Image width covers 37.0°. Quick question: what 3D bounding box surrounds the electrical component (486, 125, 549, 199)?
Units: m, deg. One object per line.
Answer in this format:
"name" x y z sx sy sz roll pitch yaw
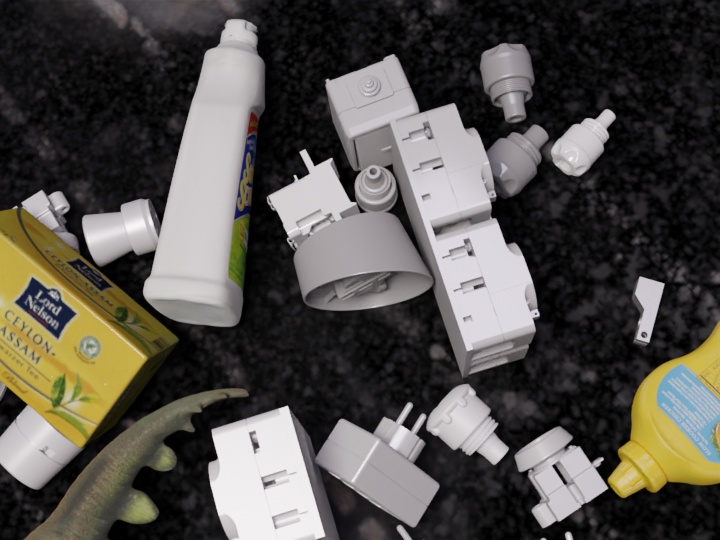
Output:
"electrical component" 0.129 -0.092 0.883 0.043 0.043 0.062 41 78 13

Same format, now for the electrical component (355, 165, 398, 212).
"electrical component" 0.012 -0.069 0.873 0.035 0.061 0.035 -1 73 4

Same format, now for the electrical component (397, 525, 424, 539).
"electrical component" 0.044 0.226 0.793 0.066 0.047 0.076 -36 75 -7

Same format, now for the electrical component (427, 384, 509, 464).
"electrical component" 0.085 0.122 0.824 0.062 0.048 0.048 42 81 7

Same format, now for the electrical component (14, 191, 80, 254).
"electrical component" -0.263 -0.026 0.888 0.066 0.048 0.055 -33 67 -6

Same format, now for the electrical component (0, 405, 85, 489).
"electrical component" -0.251 0.137 0.836 0.055 0.055 0.047 42 84 14

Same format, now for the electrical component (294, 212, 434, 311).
"electrical component" 0.000 0.000 0.837 0.099 0.099 0.064 -21 68 -2

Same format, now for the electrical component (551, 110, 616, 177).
"electrical component" 0.188 -0.108 0.888 0.035 0.035 0.061 41 78 13

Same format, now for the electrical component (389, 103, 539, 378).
"electrical component" 0.080 -0.022 0.833 0.060 0.105 0.186 -17 74 -1

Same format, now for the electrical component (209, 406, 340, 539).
"electrical component" -0.060 0.159 0.766 0.062 0.150 0.089 -17 73 -2

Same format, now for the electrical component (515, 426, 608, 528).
"electrical component" 0.149 0.152 0.810 0.066 0.048 0.055 -32 82 -5

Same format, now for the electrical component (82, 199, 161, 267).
"electrical component" -0.194 -0.031 0.885 0.055 0.045 0.045 -17 73 -2

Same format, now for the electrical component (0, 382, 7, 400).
"electrical component" -0.336 0.120 0.846 0.074 0.052 0.138 14 75 8

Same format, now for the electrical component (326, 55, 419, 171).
"electrical component" 0.013 -0.125 0.872 0.062 0.096 0.061 -21 75 -2

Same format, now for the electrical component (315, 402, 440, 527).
"electrical component" 0.023 0.135 0.798 0.047 0.083 0.075 19 72 49

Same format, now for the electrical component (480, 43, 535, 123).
"electrical component" 0.125 -0.155 0.901 0.043 0.043 0.062 -9 75 1

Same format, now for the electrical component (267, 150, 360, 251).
"electrical component" -0.038 -0.052 0.882 0.064 0.042 0.081 -27 72 -2

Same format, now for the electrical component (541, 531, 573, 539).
"electrical component" 0.153 0.229 0.783 0.138 0.052 0.073 -14 73 -1
